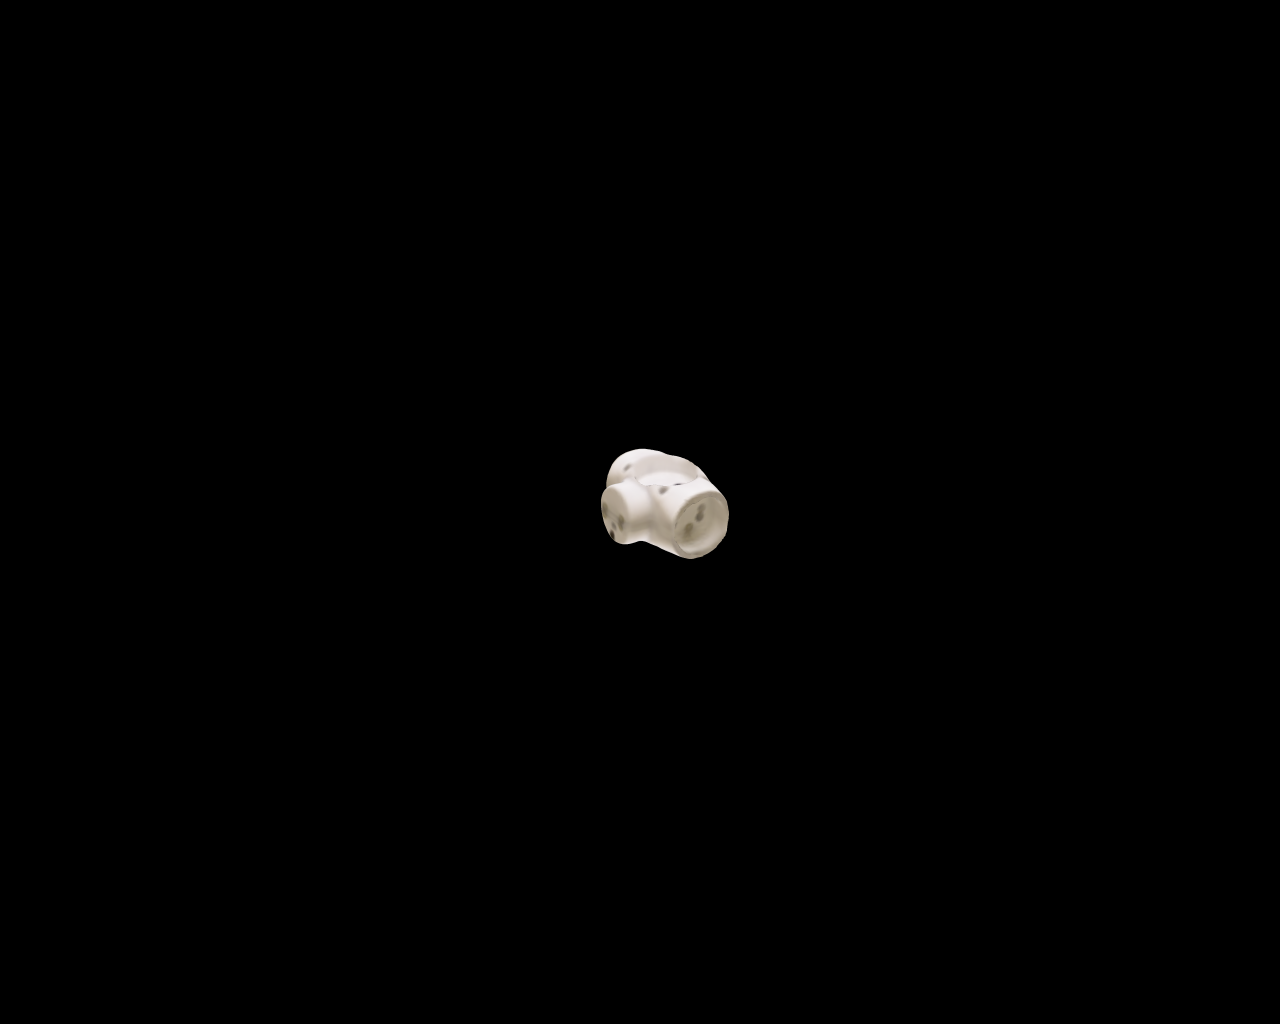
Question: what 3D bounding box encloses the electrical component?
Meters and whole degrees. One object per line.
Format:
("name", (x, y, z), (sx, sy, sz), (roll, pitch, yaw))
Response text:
("electrical component", (0.001, -0.003, 0.650), (0.079, 0.044, 0.077), (-16, 31, -28))
